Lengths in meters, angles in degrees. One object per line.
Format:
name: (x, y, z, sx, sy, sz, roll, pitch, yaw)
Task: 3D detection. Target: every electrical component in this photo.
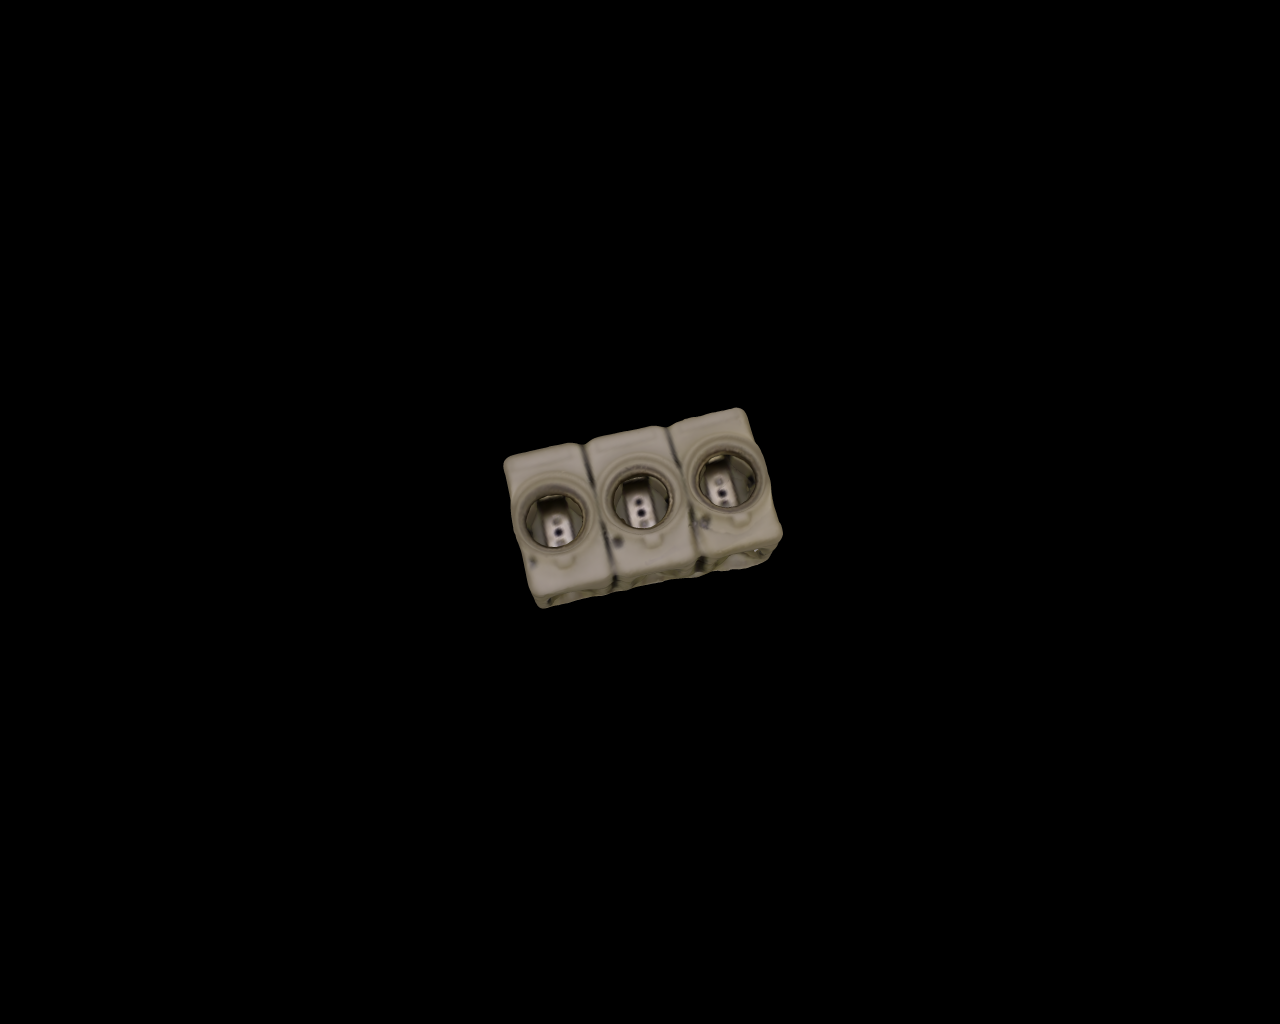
electrical component: (0.001, -0.003, 0.650, 0.150, 0.089, 0.061, -13, -15, -4)
